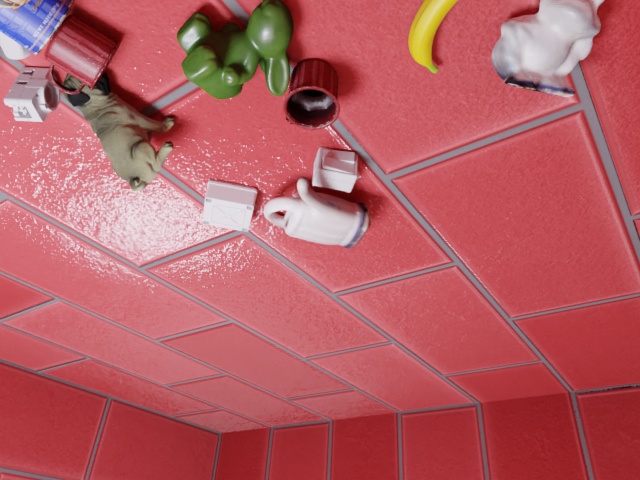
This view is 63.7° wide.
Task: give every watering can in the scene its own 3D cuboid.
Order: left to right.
[{"bbox_3d":[0.003,-0.054,1.077,0.224,0.105,0.345,11,169,-15],"label":"watering can"}]

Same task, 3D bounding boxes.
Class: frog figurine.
[{"bbox_3d":[0.332,-0.299,0.753,0.137,0.124,0.157,13,109,1],"label":"frog figurine"}]
